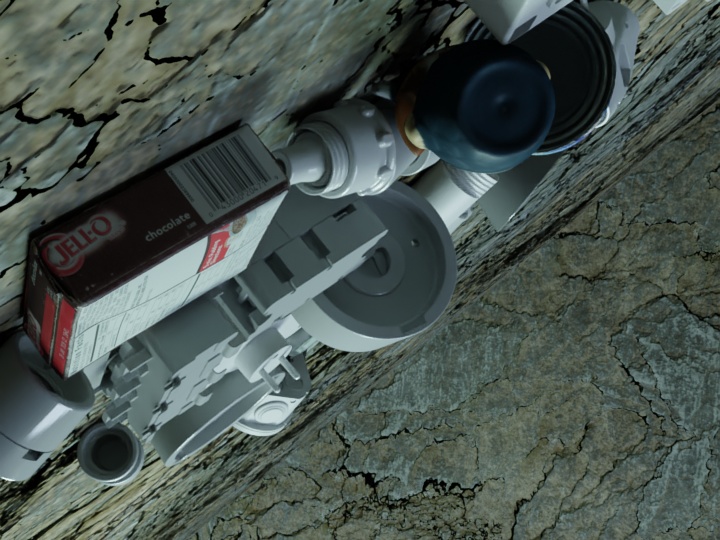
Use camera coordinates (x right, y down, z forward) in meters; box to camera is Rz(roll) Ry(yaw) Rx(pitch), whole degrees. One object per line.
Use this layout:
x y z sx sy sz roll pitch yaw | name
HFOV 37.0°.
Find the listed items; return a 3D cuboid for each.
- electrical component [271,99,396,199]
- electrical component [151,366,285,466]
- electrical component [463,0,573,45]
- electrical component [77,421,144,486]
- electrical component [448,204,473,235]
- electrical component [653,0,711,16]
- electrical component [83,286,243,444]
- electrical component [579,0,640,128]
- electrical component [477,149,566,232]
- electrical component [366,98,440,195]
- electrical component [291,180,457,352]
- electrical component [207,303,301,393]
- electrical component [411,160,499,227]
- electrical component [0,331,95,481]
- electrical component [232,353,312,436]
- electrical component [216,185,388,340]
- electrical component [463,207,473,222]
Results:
-0.017 -0.055 0.519 0.062 0.048 0.048 -22 162 -44 | electrical component
-0.115 0.085 0.782 0.108 0.060 0.108 -38 171 -7 | electrical component
0.089 -0.154 0.404 0.109 0.056 0.108 -36 171 -19 | electrical component
-0.188 0.140 0.815 0.045 0.045 0.055 -37 172 -14 | electrical component
0.073 -0.058 0.890 0.062 0.043 0.043 -45 170 28 | electrical component
0.209 -0.212 0.586 0.089 0.061 0.150 -37 171 -11 | electrical component
-0.109 0.043 0.574 0.079 0.063 0.121 -34 170 -30 | electrical component
0.149 -0.147 0.702 0.077 0.043 0.079 -66 147 -26 | electrical component
0.140 -0.088 0.944 0.099 0.064 0.099 -38 172 -7 | electrical component
0.017 -0.070 0.578 0.055 0.045 0.045 -31 169 -44 | electrical component
0.000 0.000 0.681 0.108 0.108 0.060 -34 177 -29 | electrical component
-0.071 0.050 0.721 0.138 0.073 0.052 -32 163 -40 | electrical component
0.072 -0.066 0.839 0.081 0.043 0.043 -43 171 26 | electrical component
-0.158 0.062 0.502 0.047 0.055 0.055 -44 171 8 | electrical component
-0.084 0.094 0.900 0.051 0.080 0.080 -50 167 33 | electrical component
-0.040 -0.013 0.594 0.089 0.055 0.050 -34 170 -31 | electrical component
0.070 -0.051 0.943 0.061 0.035 0.035 -29 167 -38 | electrical component
